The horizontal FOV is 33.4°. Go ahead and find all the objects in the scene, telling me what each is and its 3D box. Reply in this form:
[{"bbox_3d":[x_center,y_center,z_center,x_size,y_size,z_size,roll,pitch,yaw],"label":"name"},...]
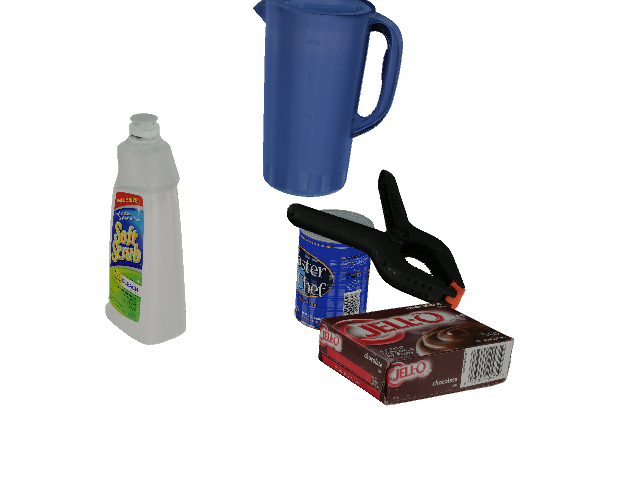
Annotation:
[{"bbox_3d":[0.068,0.079,0.773,0.113,0.039,0.090,-3,17,-31],"label":"pudding box"},{"bbox_3d":[0.000,-0.180,1.319,0.144,0.243,0.149,-9,29,-28],"label":"pitcher"},{"bbox_3d":[-0.192,-0.017,1.156,0.067,0.251,0.103,-19,34,-36],"label":"bleach bottle"},{"bbox_3d":[0.018,0.040,1.474,0.103,0.140,0.103,3,24,-1],"label":"coffee can"},{"bbox_3d":[0.073,0.004,1.190,0.164,0.036,0.210,-17,51,-34],"label":"clamp"}]
